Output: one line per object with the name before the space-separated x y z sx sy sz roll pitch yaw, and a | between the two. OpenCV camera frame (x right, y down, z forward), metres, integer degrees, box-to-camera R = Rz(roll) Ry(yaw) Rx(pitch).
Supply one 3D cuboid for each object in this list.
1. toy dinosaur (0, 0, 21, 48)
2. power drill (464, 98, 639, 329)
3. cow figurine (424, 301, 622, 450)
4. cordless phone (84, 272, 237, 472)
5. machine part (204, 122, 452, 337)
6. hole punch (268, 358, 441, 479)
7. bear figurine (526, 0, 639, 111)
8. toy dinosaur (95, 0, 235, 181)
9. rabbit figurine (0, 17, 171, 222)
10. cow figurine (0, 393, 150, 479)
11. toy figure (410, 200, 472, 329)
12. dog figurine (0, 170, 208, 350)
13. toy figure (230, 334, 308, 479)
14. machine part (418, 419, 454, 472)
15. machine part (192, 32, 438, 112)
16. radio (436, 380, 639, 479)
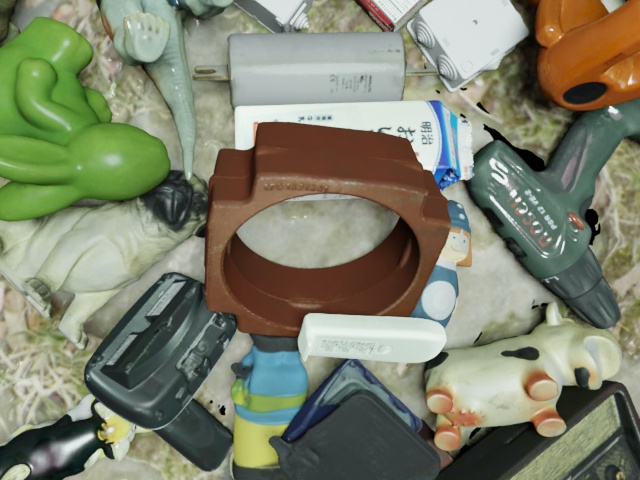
toy dinosaur | -0.317 -0.194 0.458 0.105 0.198 0.471 21 89 -1
power drill | 0.282 -0.049 0.564 0.232 0.086 0.207 41 97 -2
cow figurine | 0.203 0.133 0.548 0.195 0.127 0.085 -16 113 13
cordless phone | -0.126 0.138 0.547 0.184 0.089 0.146 56 51 -29
machine part | -0.001 -0.001 0.488 0.201 0.087 0.200 5 133 -8
hole punch | 0.034 0.187 0.502 0.116 0.092 0.142 -43 101 10
bear figurine | 0.255 -0.223 0.498 0.120 0.132 0.196 18 67 -35
toy dinosaur | -0.157 -0.271 0.493 0.131 0.192 0.404 0 106 -30
rabbit figurine | -0.217 -0.091 0.461 0.170 0.121 0.159 31 49 12
cow figurine | -0.243 0.197 0.529 0.167 0.098 0.068 -24 87 -2
toy figure | 0.125 0.032 0.565 0.064 0.058 0.154 19 90 -43
dog figurine | -0.218 -0.014 0.537 0.172 0.121 0.190 34 61 18
toy figure | -0.053 0.181 0.543 0.082 0.089 0.180 6 95 2
machine part | 0.074 0.278 0.572 0.179 0.056 0.179 0 93 -5
machine part | -0.004 -0.166 0.536 0.243 0.079 0.079 -1 93 -3
radio | 0.229 0.249 0.541 0.230 0.073 0.131 -28 95 -18
